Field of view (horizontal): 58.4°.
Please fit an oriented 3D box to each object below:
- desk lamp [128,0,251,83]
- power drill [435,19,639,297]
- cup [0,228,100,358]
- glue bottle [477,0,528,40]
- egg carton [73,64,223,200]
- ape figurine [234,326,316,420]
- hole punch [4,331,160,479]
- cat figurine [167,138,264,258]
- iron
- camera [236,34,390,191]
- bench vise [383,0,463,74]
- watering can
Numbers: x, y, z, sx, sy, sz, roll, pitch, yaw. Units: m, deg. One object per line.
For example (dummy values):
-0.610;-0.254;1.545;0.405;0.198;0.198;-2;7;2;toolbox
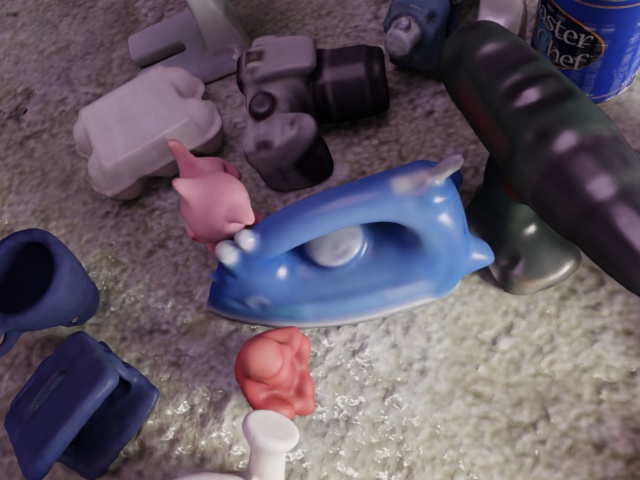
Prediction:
-0.136;-0.261;0.564;0.203;0.214;0.118;-22;65;3;desk lamp
0.156;-0.036;0.410;0.075;0.209;0.229;-26;65;2;power drill
-0.254;0.059;0.527;0.091;0.095;0.118;15;72;18;cup
0.154;-0.185;0.491;0.037;0.173;0.078;18;74;19;glue bottle
-0.177;-0.112;0.593;0.150;0.069;0.107;-31;65;-1;egg carton
-0.039;0.103;0.462;0.076;0.092;0.078;26;76;21;ape figurine
-0.215;0.140;0.487;0.101;0.091;0.109;31;78;22;hole punch
-0.101;-0.041;0.520;0.067;0.118;0.127;-34;65;-2;cat figurine
0.004;0.002;0.466;0.258;0.142;0.118;-18;65;5;iron
-0.004;-0.136;0.546;0.136;0.101;0.143;-7;67;10;camera
0.116;-0.269;0.507;0.121;0.220;0.207;1;69;14;bench vise
-0.072;0.197;0.375;0.100;0.194;0.173;4;69;15;watering can
